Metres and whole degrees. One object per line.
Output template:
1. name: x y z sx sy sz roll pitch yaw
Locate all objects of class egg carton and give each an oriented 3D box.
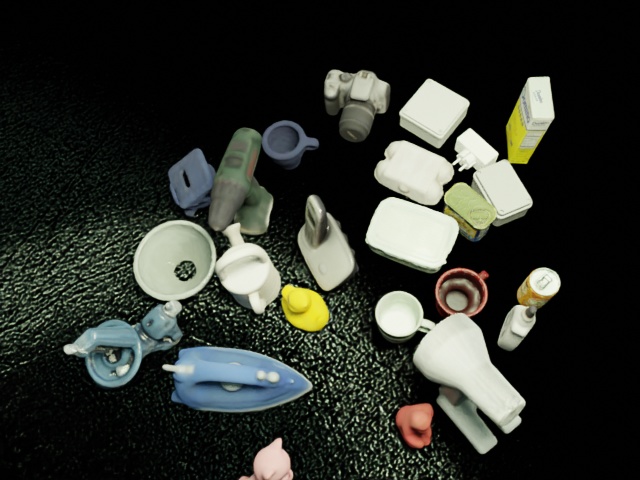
1. egg carton: 0.192 -0.137 1.178 0.150 0.069 0.107 26 74 15

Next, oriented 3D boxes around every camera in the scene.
1. camera: 0.070 -0.290 1.232 0.143 0.101 0.137 13 71 11

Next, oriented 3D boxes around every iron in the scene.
1. iron: -0.148 0.245 1.027 0.258 0.141 0.118 1 69 6

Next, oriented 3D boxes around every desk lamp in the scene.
1. desk lamp: 0.253 0.239 0.950 0.118 0.214 0.203 -37 70 -8

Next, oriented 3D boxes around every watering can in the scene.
1. watering can: -0.143 0.052 1.072 0.101 0.194 0.172 -41 71 -10

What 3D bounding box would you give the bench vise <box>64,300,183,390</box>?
1. bench vise: -0.358 0.171 1.035 0.121 0.220 0.207 29 75 16

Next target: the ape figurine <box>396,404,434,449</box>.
1. ape figurine: 0.170 0.317 0.994 0.076 0.092 0.078 38 77 18

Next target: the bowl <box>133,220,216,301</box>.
1. bowl: -0.282 0.050 1.151 0.167 0.075 0.167 -2 69 5

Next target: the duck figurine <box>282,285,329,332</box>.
1. duck figurine: -0.032 0.125 1.091 0.104 0.086 0.077 39 77 18

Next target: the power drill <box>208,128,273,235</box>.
1. power drill: -0.152 -0.090 1.120 0.075 0.208 0.230 6 70 8

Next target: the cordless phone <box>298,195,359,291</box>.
1. cordless phone: 0.010 0.004 1.080 0.094 0.185 0.147 -29 69 -5

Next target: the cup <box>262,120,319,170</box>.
1. cup: -0.057 -0.191 1.210 0.117 0.095 0.092 3 69 7

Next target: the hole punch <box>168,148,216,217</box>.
1. hole punch: -0.268 -0.121 1.206 0.101 0.091 0.108 -24 69 -3

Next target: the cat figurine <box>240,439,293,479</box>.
1. cat figurine: -0.095 0.402 0.974 0.128 0.118 0.067 -43 71 -11

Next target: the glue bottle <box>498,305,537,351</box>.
1. glue bottle: 0.351 0.143 0.999 0.037 0.173 0.078 23 73 14
